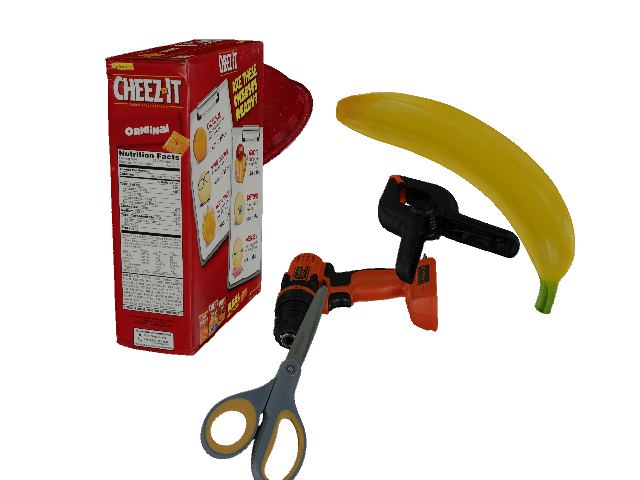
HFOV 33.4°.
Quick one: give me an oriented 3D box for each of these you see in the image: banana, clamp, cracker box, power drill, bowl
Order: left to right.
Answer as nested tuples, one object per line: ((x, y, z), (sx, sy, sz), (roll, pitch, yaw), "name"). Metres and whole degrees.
((-0.100, -0.040, 0.817), (0.072, 0.214, 0.164), (4, 16, 14), "cracker box")
((-0.091, -0.122, 1.004), (0.162, 0.055, 0.162), (-18, 37, 14), "bowl")
((0.042, 0.069, 1.238), (0.188, 0.057, 0.184), (1, 28, 7), "power drill")
((0.115, -0.018, 1.033), (0.120, 0.039, 0.171), (-4, 33, -10), "clamp")
((0.099, -0.041, 0.693), (0.198, 0.070, 0.037), (44, 10, 2), "banana")

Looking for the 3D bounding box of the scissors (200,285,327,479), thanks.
((-0.046, 0.115, 0.905), (0.096, 0.201, 0.016), (11, -36, -9), "scissors")
